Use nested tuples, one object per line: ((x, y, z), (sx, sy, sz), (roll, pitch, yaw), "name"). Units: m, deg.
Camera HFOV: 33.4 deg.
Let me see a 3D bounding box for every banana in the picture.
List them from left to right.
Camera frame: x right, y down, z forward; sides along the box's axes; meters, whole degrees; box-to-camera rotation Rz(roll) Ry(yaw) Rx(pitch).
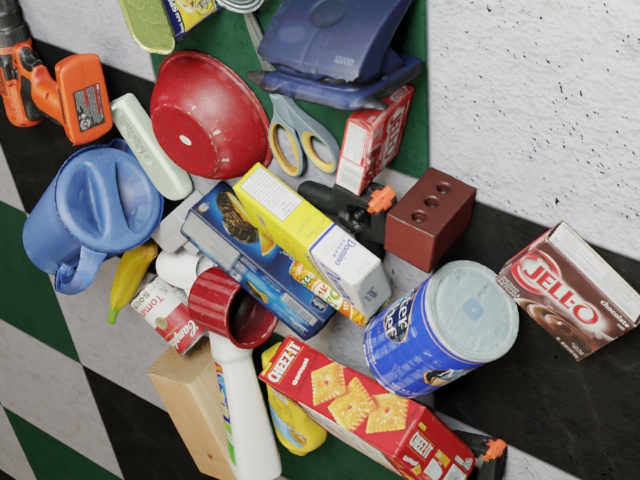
((-0.248, 0.040, 1.434), (0.037, 0.069, 0.198), (8, 144, -21), "banana")

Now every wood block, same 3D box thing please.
((-0.153, 0.243, 1.528), (0.091, 0.090, 0.206), (10, 133, 38), "wood block")

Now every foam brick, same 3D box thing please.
((0.102, -0.019, 0.998), (0.053, 0.078, 0.051), (28, 145, 22), "foam brick")

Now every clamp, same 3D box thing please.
((0.044, -0.018, 1.068), (0.120, 0.039, 0.172), (43, 167, -14), "clamp")
((0.152, 0.276, 1.298), (0.164, 0.036, 0.210), (45, 143, 10), "clamp")

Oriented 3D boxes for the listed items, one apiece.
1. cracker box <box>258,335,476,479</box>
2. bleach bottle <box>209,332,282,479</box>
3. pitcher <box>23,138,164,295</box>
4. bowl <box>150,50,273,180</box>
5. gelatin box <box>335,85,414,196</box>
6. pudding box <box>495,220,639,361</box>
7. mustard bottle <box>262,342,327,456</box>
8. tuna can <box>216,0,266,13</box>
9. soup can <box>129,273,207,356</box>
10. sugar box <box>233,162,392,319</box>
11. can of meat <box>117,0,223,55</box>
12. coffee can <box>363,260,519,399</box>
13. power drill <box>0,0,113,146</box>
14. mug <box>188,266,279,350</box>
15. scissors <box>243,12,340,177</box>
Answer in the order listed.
((0.056, 0.203, 1.223), (0.214, 0.072, 0.164), (25, 165, 41), "cracker box")
((-0.107, 0.196, 1.425), (0.103, 0.068, 0.251), (-132, 30, -68), "bleach bottle")
((-0.302, -0.016, 1.352), (0.145, 0.149, 0.243), (60, 150, -3), "pitcher")
((-0.129, -0.120, 1.146), (0.162, 0.055, 0.162), (27, 142, 23), "bowl")
((0.050, -0.095, 0.974), (0.030, 0.073, 0.089), (31, 143, 16), "gelatin box")
((0.228, 0.047, 0.974), (0.113, 0.039, 0.090), (43, 146, 2), "pudding box")
((-0.030, 0.226, 1.409), (0.096, 0.058, 0.192), (38, 148, 33), "mustard bottle")
((-0.074, -0.252, 0.968), (0.086, 0.033, 0.086), (27, 143, 23), "tuna can")
((-0.198, 0.097, 1.437), (0.102, 0.068, 0.069), (45, 146, -2), "soup can")
((-0.007, 0.001, 1.102), (0.176, 0.048, 0.093), (41, 170, 25), "sugar box")
((-0.143, -0.241, 1.006), (0.058, 0.083, 0.102), (14, 136, 36), "can of meat")
((0.119, 0.093, 1.078), (0.103, 0.102, 0.141), (45, 146, -2), "coffee can")
((-0.320, -0.199, 1.231), (0.188, 0.057, 0.184), (28, 137, 40), "power drill")
((-0.101, 0.083, 1.317), (0.082, 0.093, 0.117), (16, 171, 42), "mug")
((-0.026, -0.139, 1.056), (0.096, 0.016, 0.202), (21, 140, 28), "scissors")
